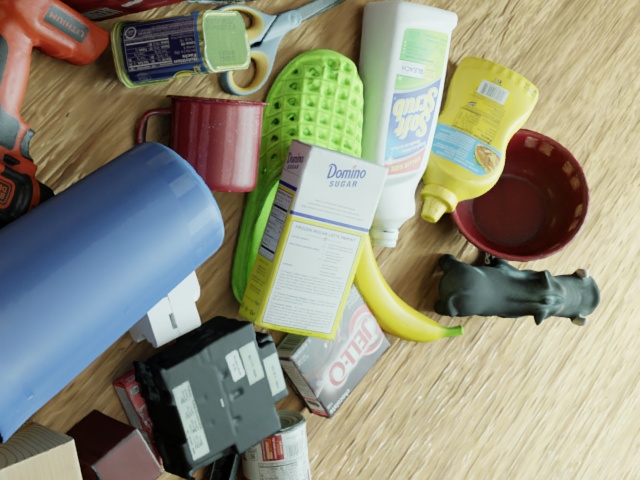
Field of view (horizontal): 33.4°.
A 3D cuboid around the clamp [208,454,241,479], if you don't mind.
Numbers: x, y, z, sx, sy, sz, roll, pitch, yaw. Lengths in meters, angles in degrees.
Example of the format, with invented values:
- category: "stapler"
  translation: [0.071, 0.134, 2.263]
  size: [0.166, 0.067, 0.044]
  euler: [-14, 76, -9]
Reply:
- category: "clamp"
  translation: [-0.116, 0.277, 0.995]
  size: [0.120, 0.039, 0.171]
  euler: [-11, 104, -48]

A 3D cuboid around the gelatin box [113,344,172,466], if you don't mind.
- category: "gelatin box"
  translation: [-0.140, 0.150, 0.983]
  size: [0.073, 0.030, 0.089]
  euler: [-32, 113, -33]

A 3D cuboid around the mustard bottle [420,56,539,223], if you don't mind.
- category: "mustard bottle"
  translation: [0.160, -0.103, 1.171]
  size: [0.096, 0.058, 0.191]
  euler: [27, 73, 4]

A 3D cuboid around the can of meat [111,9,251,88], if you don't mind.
- category: "can of meat"
  translation: [-0.117, -0.166, 0.916]
  size: [0.102, 0.084, 0.057]
  euler: [-32, 116, -68]

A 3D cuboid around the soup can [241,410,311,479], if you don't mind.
- category: "soup can"
  translation: [-0.041, 0.225, 1.044]
  size: [0.068, 0.069, 0.102]
  euler: [-13, 101, -38]

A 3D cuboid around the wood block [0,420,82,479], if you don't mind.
- category: "wood block"
  translation: [-0.239, 0.267, 0.875]
  size: [0.090, 0.090, 0.206]
  euler: [-18, 104, -37]

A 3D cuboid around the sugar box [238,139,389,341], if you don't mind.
- category: "sugar box"
  translation: [-0.007, 0.001, 1.007]
  size: [0.093, 0.048, 0.176]
  euler: [14, 96, -33]

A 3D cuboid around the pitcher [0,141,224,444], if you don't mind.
- category: "pitcher"
  translation: [-0.193, 0.037, 0.826]
  size: [0.242, 0.149, 0.145]
  euler: [-40, 106, -26]

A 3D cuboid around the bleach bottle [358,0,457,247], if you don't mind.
- category: "bleach bottle"
  translation: [0.083, -0.118, 1.122]
  size: [0.102, 0.068, 0.251]
  euler: [2, 95, -39]

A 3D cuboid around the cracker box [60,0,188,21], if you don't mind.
- category: "cracker box"
  translation: [-0.154, -0.292, 0.851]
  size: [0.071, 0.164, 0.214]
  euler: [6, 90, -37]

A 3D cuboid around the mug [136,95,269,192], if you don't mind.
- category: "mug"
  translation: [-0.107, -0.088, 0.962]
  size: [0.117, 0.093, 0.081]
  euler: [3, 97, -9]

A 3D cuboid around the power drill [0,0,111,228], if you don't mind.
- category: "power drill"
  translation: [-0.234, -0.097, 0.863]
  size: [0.184, 0.057, 0.187]
  euler: [31, 71, -50]

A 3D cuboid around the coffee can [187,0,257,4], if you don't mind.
- category: "coffee can"
  translation: [-0.097, -0.285, 0.936]
  size: [0.102, 0.103, 0.140]
  euler: [-4, 96, -39]

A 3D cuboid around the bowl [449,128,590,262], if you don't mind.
- category: "bowl"
  translation: [0.220, -0.043, 1.211]
  size: [0.162, 0.055, 0.162]
  euler: [0, 70, 0]

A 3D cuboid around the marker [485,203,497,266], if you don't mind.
- category: "marker"
  translation: [0.203, 0.010, 1.255]
  size: [0.020, 0.020, 0.121]
  euler: [-3, 95, -39]

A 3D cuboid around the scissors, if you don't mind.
- category: "scissors"
  translation: [-0.033, -0.197, 1.051]
  size: [0.201, 0.016, 0.096]
  euler: [-14, 104, -37]

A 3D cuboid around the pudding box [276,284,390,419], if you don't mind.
- category: "pudding box"
  translation: [0.012, 0.112, 1.097]
  size: [0.113, 0.039, 0.090]
  euler: [-46, 120, -27]

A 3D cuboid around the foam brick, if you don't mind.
- category: "foam brick"
  translation: [-0.184, 0.189, 0.921]
  size: [0.052, 0.078, 0.051]
  euler: [-39, 118, -28]

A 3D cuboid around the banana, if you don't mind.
- category: "banana"
  translation: [0.069, 0.051, 1.127]
  size: [0.070, 0.037, 0.197]
  euler: [-40, 117, 9]
